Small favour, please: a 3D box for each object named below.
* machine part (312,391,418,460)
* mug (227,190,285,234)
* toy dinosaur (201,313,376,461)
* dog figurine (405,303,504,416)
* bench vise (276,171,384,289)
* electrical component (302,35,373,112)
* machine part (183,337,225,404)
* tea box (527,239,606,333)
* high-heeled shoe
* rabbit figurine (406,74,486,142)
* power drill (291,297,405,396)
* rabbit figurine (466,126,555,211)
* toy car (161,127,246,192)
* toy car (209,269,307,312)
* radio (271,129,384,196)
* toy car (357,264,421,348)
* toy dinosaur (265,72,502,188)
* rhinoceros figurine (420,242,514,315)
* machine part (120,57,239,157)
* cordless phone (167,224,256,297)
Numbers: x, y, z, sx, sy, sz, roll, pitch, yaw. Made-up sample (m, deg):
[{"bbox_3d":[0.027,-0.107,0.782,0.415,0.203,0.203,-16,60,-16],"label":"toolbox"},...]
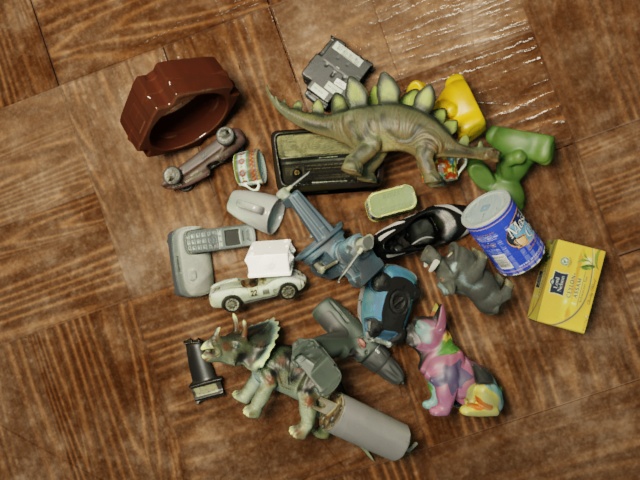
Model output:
[{"bbox_3d":[0.087,0.357,1.027,0.243,0.079,0.079,32,91,-22],"label":"machine part"},{"bbox_3d":[-0.142,-0.064,1.111,0.107,0.109,0.080,18,96,18],"label":"mug"},{"bbox_3d":[-0.045,0.284,1.090,0.405,0.131,0.192,23,90,-4],"label":"toy dinosaur"},{"bbox_3d":[0.265,0.235,1.073,0.192,0.108,0.219,-2,86,5],"label":"dog figurine"},{"bbox_3d":[0.006,-0.010,1.036,0.129,0.223,0.240,-40,94,-15],"label":"bench vise"},{"bbox_3d":[0.029,-0.340,1.126,0.115,0.058,0.134,39,92,6],"label":"electrical component"},{"bbox_3d":[-0.252,0.273,1.140,0.084,0.039,0.138,-20,89,12],"label":"machine part"},{"bbox_3d":[0.493,0.091,1.078,0.098,0.068,0.169,13,90,4],"label":"tea box"},{"bbox_3d":[0.219,-0.022,1.061,0.249,0.145,0.086,-21,88,5],"label":"high-heeled shoe"},{"bbox_3d":[0.230,-0.247,1.085,0.173,0.122,0.162,-30,94,22],"label":"rabbit figurine"},{"bbox_3d":[0.053,0.221,1.041,0.232,0.207,0.086,48,125,14],"label":"power drill"},{"bbox_3d":[0.375,-0.135,1.072,0.159,0.121,0.170,11,104,8],"label":"rabbit figurine"},{"bbox_3d":[-0.239,-0.162,1.123,0.202,0.089,0.053,-37,83,1],"label":"toy car"},{"bbox_3d":[-0.127,0.098,1.102,0.202,0.073,0.056,-13,108,-5],"label":"toy car"},{"bbox_3d":[0.018,-0.162,1.113,0.230,0.073,0.131,-3,88,4],"label":"radio"},{"bbox_3d":[0.126,0.129,1.084,0.109,0.103,0.161,19,82,-29],"label":"toy car"},{"bbox_3d":[0.107,-0.209,1.025,0.472,0.105,0.198,9,86,10],"label":"toy dinosaur"},{"bbox_3d":[0.282,0.069,1.043,0.190,0.073,0.112,37,98,-9],"label":"rhinoceros figurine"},{"bbox_3d":[-0.277,-0.262,1.058,0.201,0.201,0.087,-24,77,-41],"label":"machine part"},{"bbox_3d":[-0.221,0.039,1.130,0.184,0.089,0.146,-8,88,-15],"label":"cordless phone"}]
